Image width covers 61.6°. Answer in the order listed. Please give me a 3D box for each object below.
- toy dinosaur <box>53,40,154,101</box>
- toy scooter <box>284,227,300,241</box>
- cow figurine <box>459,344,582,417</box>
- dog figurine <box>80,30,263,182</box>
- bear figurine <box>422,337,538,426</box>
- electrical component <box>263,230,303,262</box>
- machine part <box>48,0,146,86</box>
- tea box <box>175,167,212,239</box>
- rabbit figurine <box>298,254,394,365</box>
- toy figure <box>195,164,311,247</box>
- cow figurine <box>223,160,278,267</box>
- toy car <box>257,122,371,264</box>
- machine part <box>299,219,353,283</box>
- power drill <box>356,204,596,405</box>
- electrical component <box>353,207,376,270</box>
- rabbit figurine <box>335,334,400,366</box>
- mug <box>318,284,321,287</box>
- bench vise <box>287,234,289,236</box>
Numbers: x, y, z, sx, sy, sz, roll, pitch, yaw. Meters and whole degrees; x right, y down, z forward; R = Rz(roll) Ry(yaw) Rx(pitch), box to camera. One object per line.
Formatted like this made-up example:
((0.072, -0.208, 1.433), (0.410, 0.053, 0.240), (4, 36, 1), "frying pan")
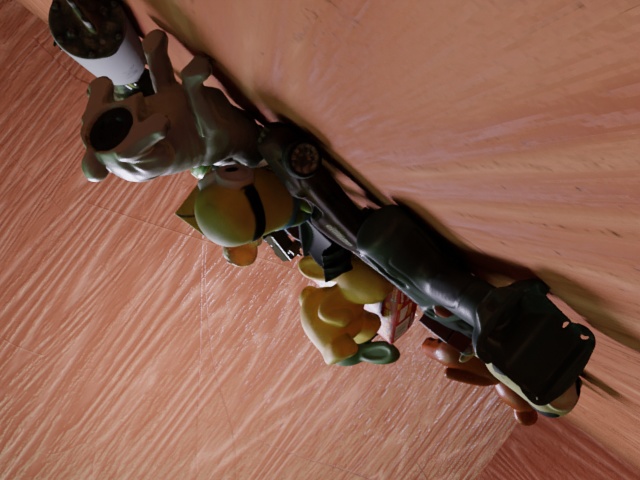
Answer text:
((-0.306, -0.253, 0.953), (0.199, 0.105, 0.471), (28, -176, 27), "toy dinosaur")
((-0.022, -0.051, 0.804), (0.184, 0.075, 0.135), (16, 144, 49), "toy scooter")
((0.264, 0.165, 0.745), (0.195, 0.085, 0.127), (39, -174, 22), "cow figurine")
((-0.146, -0.099, 0.584), (0.121, 0.172, 0.190), (49, 178, 30), "dog figurine")
((0.285, 0.201, 0.888), (0.196, 0.120, 0.132), (32, -177, -1), "bear figurine")
((-0.062, 0.008, 1.001), (0.078, 0.045, 0.102), (50, 160, -4), "electrical component")
((-0.249, -0.228, 0.620), (0.079, 0.079, 0.243), (37, 178, -13), "machine part")
((-0.149, -0.090, 0.853), (0.068, 0.169, 0.098), (39, 180, -10), "tea box")
((0.046, 0.080, 0.822), (0.122, 0.173, 0.162), (-19, -112, -40), "rabbit figurine")
((-0.060, -0.044, 0.614), (0.180, 0.082, 0.089), (-8, -106, -52), "toy figure")
((-0.085, -0.046, 0.734), (0.068, 0.167, 0.098), (32, 180, -22), "cow figurine")
((0.006, -0.041, 0.563), (0.202, 0.053, 0.089), (48, 172, -32), "toy car")
((-0.001, -0.002, 0.696), (0.039, 0.084, 0.139), (-7, -150, -21), "machine part")
((0.148, 0.062, 0.502), (0.232, 0.086, 0.207), (40, -175, -23), "power drill")
((0.093, 0.019, 0.687), (0.114, 0.058, 0.134), (41, 177, -42), "electrical component")
((0.088, 0.179, 1.047), (0.159, 0.170, 0.121), (36, 179, 21), "rabbit figurine")
((0.027, 0.063, 1.103), (0.107, 0.081, 0.109), (49, 156, 12), "mug")
((-0.050, -0.046, 1.085), (0.223, 0.129, 0.241), (34, -176, -16), "bench vise")
